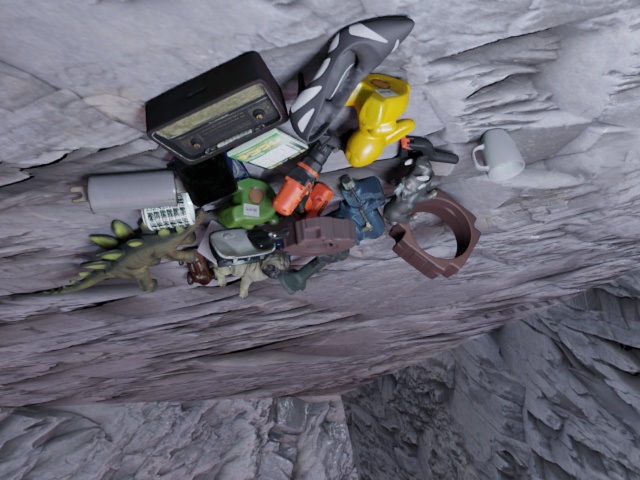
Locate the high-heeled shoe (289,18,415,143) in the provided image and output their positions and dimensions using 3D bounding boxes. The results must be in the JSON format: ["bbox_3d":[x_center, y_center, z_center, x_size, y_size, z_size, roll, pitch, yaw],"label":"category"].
[{"bbox_3d":[0.053,-0.264,0.890,0.249,0.145,0.086,-23,153,23],"label":"high-heeled shoe"}]

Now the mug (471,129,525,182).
[{"bbox_3d":[0.396,-0.195,1.221,0.110,0.107,0.080,-8,153,-2],"label":"mug"}]

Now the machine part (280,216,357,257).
[{"bbox_3d":[-0.003,-0.004,1.231,0.179,0.056,0.179,-6,166,-1],"label":"machine part"}]

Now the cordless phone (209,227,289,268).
[{"bbox_3d":[-0.159,0.007,1.202,0.146,0.088,0.184,-7,177,-28],"label":"cordless phone"}]

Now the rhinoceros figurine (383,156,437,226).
[{"bbox_3d":[0.205,-0.114,1.243,0.112,0.073,0.190,-6,143,-30],"label":"rhinoceros figurine"}]

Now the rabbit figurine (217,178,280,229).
[{"bbox_3d":[-0.169,-0.080,1.230,0.159,0.121,0.170,-4,171,-32],"label":"rabbit figurine"}]

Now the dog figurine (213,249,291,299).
[{"bbox_3d":[-0.185,0.049,1.420,0.172,0.121,0.190,32,135,-20],"label":"dog figurine"}]

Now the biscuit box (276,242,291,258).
[{"bbox_3d":[-0.118,0.034,1.497,0.063,0.059,0.202,-2,152,-21],"label":"biscuit box"}]

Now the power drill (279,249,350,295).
[{"bbox_3d":[-0.019,0.066,1.504,0.207,0.086,0.232,-43,168,22],"label":"power drill"}]

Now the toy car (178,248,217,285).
[{"bbox_3d":[-0.338,0.077,1.499,0.089,0.053,0.202,-6,155,-5],"label":"toy car"}]

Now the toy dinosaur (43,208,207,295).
[{"bbox_3d":[-0.470,0.043,1.322,0.471,0.105,0.198,-33,141,17],"label":"toy dinosaur"}]

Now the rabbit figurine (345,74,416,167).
[{"bbox_3d":[0.099,-0.222,1.020,0.162,0.122,0.173,-24,141,-43],"label":"rabbit figurine"}]

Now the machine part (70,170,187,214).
[{"bbox_3d":[-0.380,-0.099,1.099,0.243,0.079,0.079,-6,153,-14],"label":"machine part"}]

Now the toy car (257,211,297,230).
[{"bbox_3d":[-0.136,-0.038,1.356,0.202,0.056,0.073,-24,145,19],"label":"toy car"}]

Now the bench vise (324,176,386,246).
[{"bbox_3d":[0.055,-0.056,1.338,0.241,0.129,0.223,-23,150,11],"label":"bench vise"}]

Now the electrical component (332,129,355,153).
[{"bbox_3d":[0.073,-0.208,1.147,0.094,0.021,0.063,-29,150,29],"label":"electrical component"}]

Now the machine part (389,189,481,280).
[{"bbox_3d":[0.296,-0.014,1.394,0.201,0.201,0.087,36,154,3],"label":"machine part"}]

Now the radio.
[{"bbox_3d":[-0.178,-0.223,0.946,0.230,0.073,0.131,-20,153,15],"label":"radio"}]

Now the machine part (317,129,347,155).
[{"bbox_3d":[0.023,-0.203,1.073,0.138,0.084,0.039,20,113,-42],"label":"machine part"}]

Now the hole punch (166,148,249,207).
[{"bbox_3d":[-0.217,-0.142,1.082,0.142,0.115,0.092,-18,-164,20],"label":"hole punch"}]
